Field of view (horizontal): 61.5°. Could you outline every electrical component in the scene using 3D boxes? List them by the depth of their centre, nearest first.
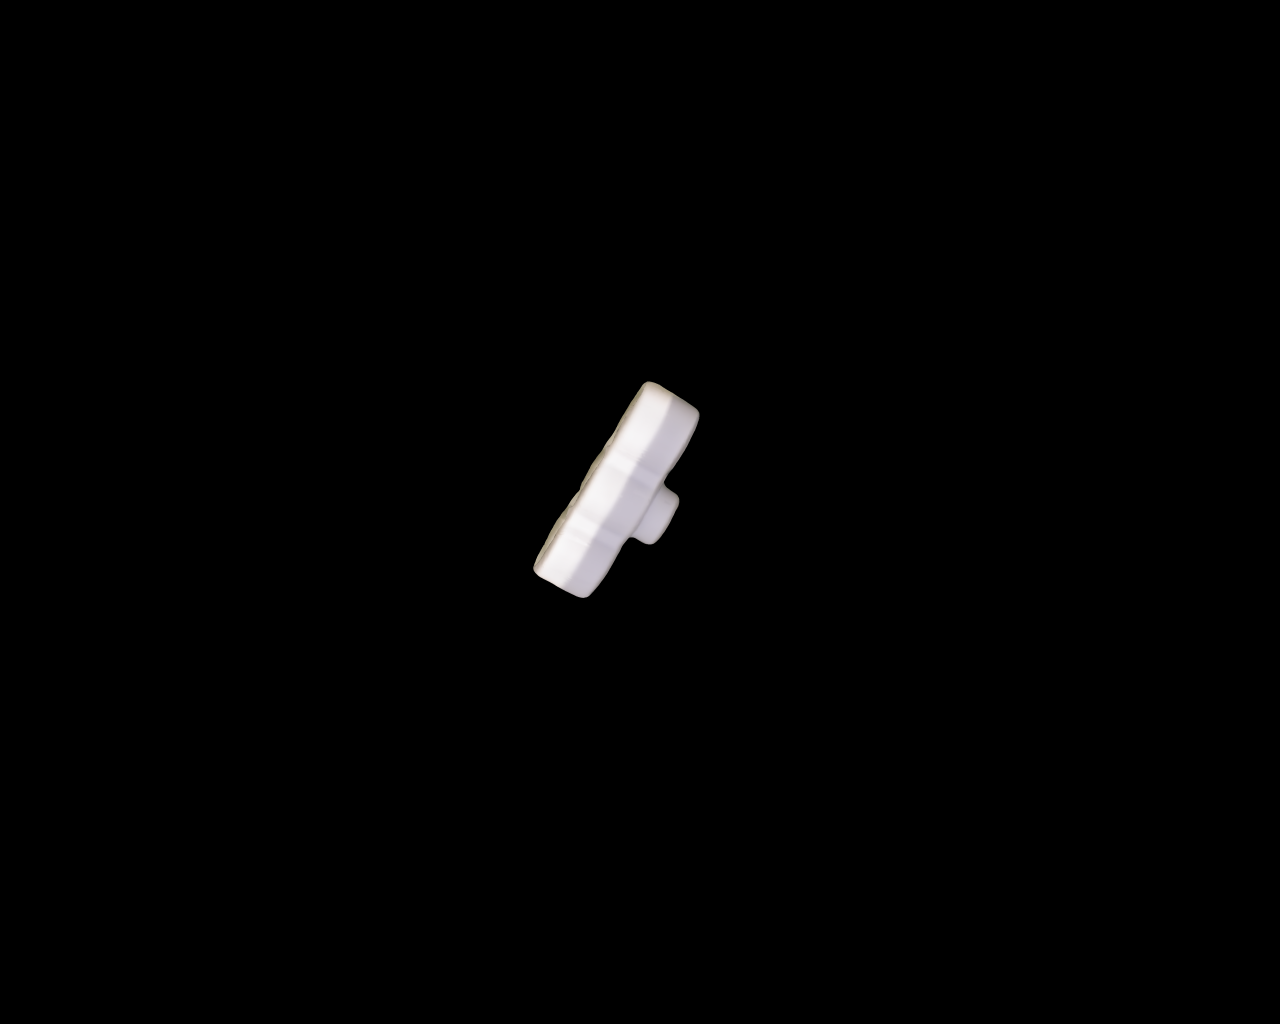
[{"bbox_3d":[0.001,-0.003,0.650,0.074,0.138,0.052,31,11,-7],"label":"electrical component"}]
